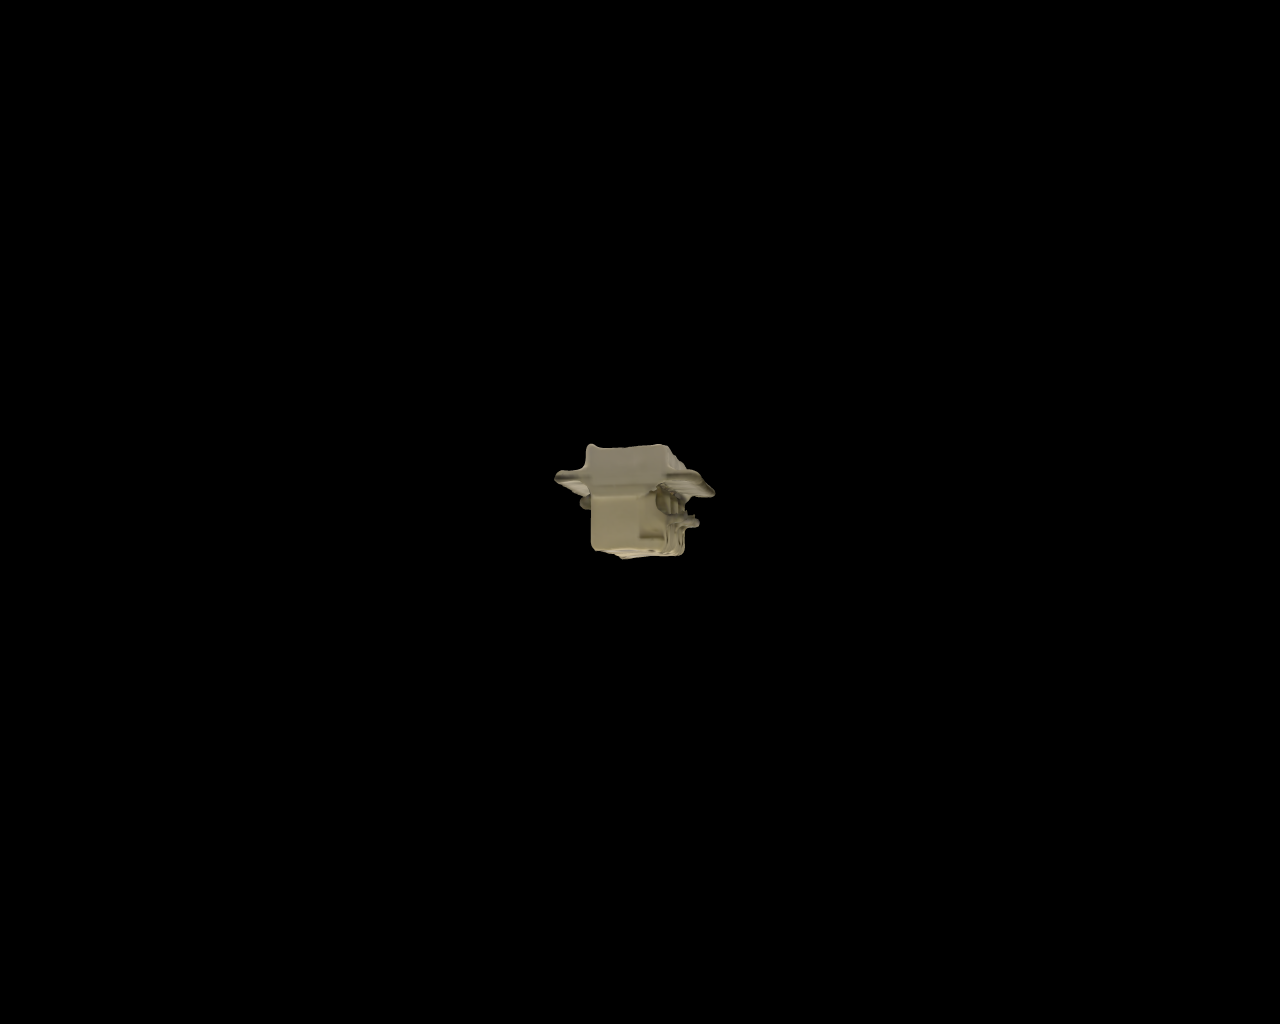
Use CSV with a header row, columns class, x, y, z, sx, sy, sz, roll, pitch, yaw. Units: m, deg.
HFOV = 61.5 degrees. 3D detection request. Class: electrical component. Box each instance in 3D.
class,x,y,z,sx,sy,sz,roll,pitch,yaw
electrical component,0.001,-0.003,0.650,0.079,0.063,0.121,-1,-4,7
